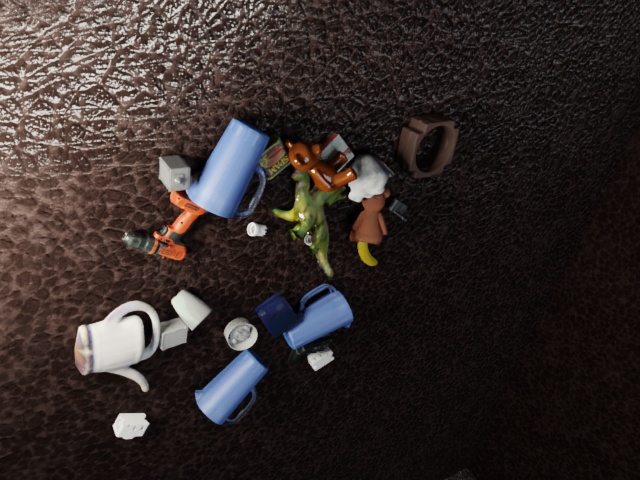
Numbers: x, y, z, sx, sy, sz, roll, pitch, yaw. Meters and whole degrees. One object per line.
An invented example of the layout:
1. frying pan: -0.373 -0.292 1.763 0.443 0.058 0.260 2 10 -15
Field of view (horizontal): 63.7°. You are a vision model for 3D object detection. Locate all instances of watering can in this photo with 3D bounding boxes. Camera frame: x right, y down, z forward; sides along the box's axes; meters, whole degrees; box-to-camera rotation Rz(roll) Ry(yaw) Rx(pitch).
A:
1. watering can: -0.560 0.320 1.434 0.225 0.105 0.341 -6 122 -34

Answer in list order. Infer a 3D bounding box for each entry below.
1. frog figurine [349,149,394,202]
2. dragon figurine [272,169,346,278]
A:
1. frog figurine: 0.143 -0.193 1.636 0.136 0.124 0.158 43 99 -14
2. dragon figurine: 0.005 -0.081 1.605 0.245 0.123 0.403 -49 132 -13
